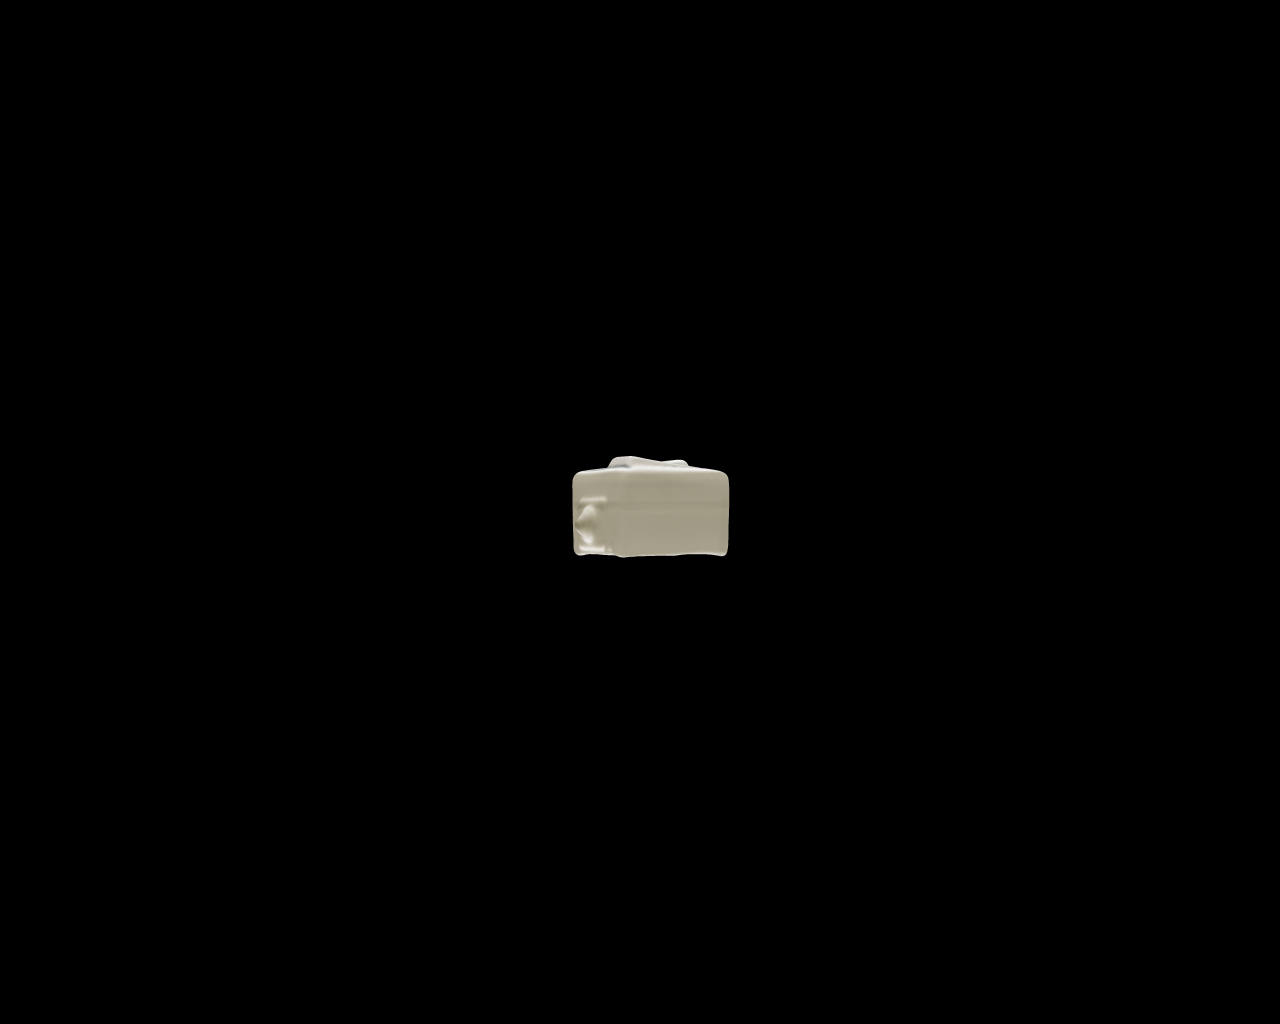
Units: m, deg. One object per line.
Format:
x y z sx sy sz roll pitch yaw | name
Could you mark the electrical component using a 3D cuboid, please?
0.001 -0.003 0.650 0.096 0.061 0.061 0 0 -32 | electrical component
